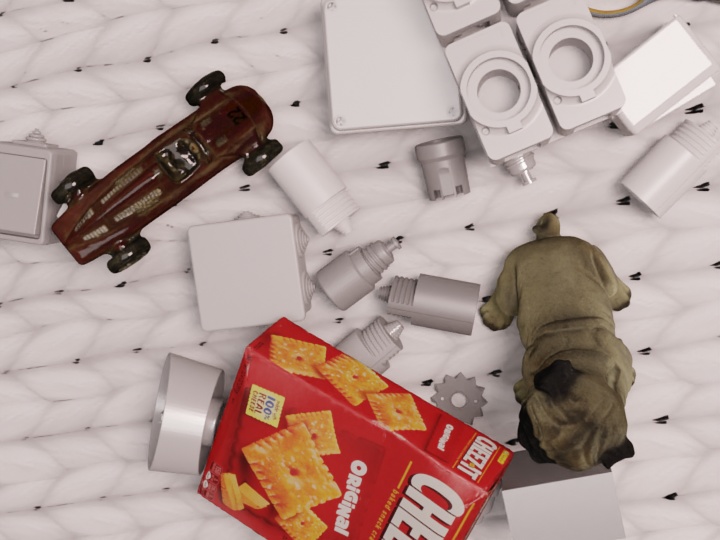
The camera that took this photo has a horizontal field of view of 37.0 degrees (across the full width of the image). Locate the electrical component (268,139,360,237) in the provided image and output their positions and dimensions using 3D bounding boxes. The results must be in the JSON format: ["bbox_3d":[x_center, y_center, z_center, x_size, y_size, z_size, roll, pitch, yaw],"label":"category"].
[{"bbox_3d":[-0.034,-0.063,0.886,0.043,0.043,0.081,-38,90,10],"label":"electrical component"}]

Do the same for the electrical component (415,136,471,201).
[{"bbox_3d":[0.068,-0.082,0.872,0.040,0.040,0.046,-11,100,9],"label":"electrical component"}]

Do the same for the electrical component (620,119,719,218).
[{"bbox_3d":[0.248,-0.084,0.843,0.043,0.043,0.081,43,100,2],"label":"electrical component"}]

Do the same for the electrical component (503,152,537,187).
[{"bbox_3d":[0.119,-0.105,0.861,0.040,0.040,0.078,-26,92,10],"label":"electrical component"}]

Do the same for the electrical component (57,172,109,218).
[{"bbox_3d":[-0.218,-0.048,0.911,0.055,0.048,0.066,23,74,3],"label":"electrical component"}]

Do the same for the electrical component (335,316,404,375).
[{"bbox_3d":[0.004,0.071,0.894,0.081,0.043,0.043,-41,89,10],"label":"electrical component"}]

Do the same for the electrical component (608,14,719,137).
[{"bbox_3d":[0.222,-0.141,0.832,0.096,0.062,0.061,-39,89,10],"label":"electrical component"}]

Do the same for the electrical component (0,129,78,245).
[{"bbox_3d":[-0.283,-0.072,0.912,0.062,0.061,0.096,9,97,7],"label":"electrical component"}]

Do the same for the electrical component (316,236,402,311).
[{"bbox_3d":[0.000,0.000,0.889,0.078,0.040,0.040,-36,90,10],"label":"electrical component"}]

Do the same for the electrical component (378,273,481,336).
[{"bbox_3d":[0.055,0.026,0.882,0.081,0.043,0.043,10,97,7],"label":"electrical component"}]

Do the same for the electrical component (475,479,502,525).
[{"bbox_3d":[0.089,0.193,0.895,0.048,0.048,0.062,16,104,6],"label":"electrical component"}]

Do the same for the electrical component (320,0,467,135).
[{"bbox_3d":[0.029,-0.166,0.860,0.109,0.056,0.108,-4,95,9],"label":"electrical component"}]

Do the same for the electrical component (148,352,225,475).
[{"bbox_3d":[-0.149,0.121,0.897,0.064,0.099,0.099,12,97,1],"label":"electrical component"}]

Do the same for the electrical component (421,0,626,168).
[{"bbox_3d":[0.108,-0.183,0.783,0.105,0.060,0.186,-23,88,8],"label":"electrical component"}]

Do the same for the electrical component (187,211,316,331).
[{"bbox_3d":[-0.090,0.000,0.898,0.100,0.048,0.099,-7,95,9],"label":"electrical component"}]
